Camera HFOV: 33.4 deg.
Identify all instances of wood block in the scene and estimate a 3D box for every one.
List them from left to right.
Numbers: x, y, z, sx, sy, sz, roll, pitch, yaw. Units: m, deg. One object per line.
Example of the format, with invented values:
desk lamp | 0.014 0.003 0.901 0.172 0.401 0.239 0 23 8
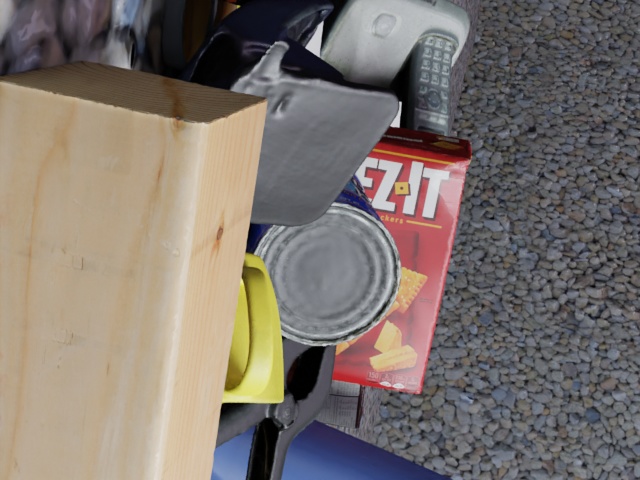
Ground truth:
wood block | -0.090 0.036 0.463 0.090 0.090 0.206 -46 148 -71

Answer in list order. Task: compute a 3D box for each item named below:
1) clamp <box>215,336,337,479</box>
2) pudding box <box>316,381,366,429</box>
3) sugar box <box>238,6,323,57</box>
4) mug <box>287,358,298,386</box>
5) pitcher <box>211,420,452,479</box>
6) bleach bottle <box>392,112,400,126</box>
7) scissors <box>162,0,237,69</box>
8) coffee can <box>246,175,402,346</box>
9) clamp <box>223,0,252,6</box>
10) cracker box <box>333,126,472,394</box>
clamp | -0.043 0.116 0.741 0.120 0.039 0.171 50 56 -46
pudding box | -0.013 0.128 0.990 0.039 0.113 0.090 -74 171 -45
sugar box | -0.026 -0.174 0.711 0.093 0.048 0.176 -58 161 -55
mug | -0.048 0.095 0.827 0.117 0.081 0.093 -55 155 -68
pitcher | 0.018 0.218 0.884 0.145 0.243 0.149 91 20 -62
bleach bottle | 0.061 -0.101 1.209 0.103 0.068 0.251 32 -66 57
scissors | -0.054 -0.193 0.598 0.096 0.016 0.202 -5 108 -78
coffee can | -0.005 0.001 0.768 0.140 0.102 0.103 -111 -152 -69
clamp | -0.002 -0.189 0.624 0.209 0.036 0.164 -54 152 -31
cracker box | 0.025 0.012 0.890 0.072 0.164 0.214 -73 173 -70
